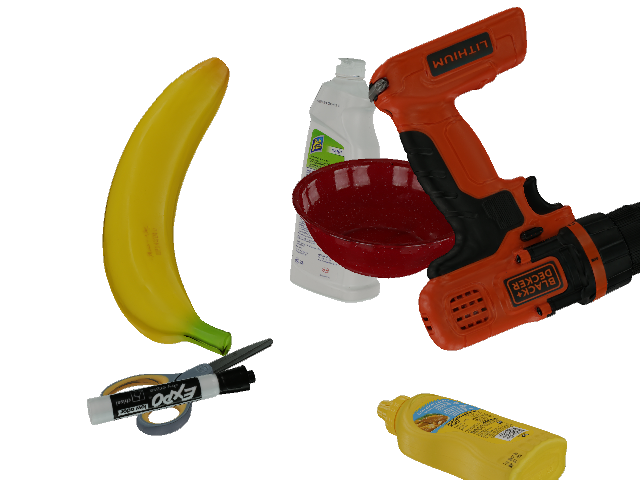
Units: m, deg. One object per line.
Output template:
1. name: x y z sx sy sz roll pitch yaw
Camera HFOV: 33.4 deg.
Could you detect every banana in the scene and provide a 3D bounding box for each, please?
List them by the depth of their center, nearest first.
1. banana: -0.083 -0.020 0.584 0.069 0.198 0.037 -2 -33 -3

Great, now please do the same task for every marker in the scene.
1. marker: -0.105 0.110 0.764 0.121 0.020 0.020 -10 3 -18

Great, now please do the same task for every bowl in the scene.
1. bowl: 0.055 -0.014 0.932 0.162 0.055 0.162 2 30 -1

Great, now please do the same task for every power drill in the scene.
1. power drill: 0.124 -0.044 0.666 0.184 0.187 0.057 -22 -2 -8

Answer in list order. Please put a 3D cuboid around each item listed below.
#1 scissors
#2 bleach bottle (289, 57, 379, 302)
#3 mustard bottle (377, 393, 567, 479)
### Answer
1. scissors: -0.114 0.142 1.042 0.201 0.016 0.096 -12 32 -29
2. bleach bottle: 0.026 -0.067 1.145 0.103 0.251 0.067 17 18 38
3. mustard bottle: 0.132 0.190 1.027 0.192 0.058 0.096 15 22 42
